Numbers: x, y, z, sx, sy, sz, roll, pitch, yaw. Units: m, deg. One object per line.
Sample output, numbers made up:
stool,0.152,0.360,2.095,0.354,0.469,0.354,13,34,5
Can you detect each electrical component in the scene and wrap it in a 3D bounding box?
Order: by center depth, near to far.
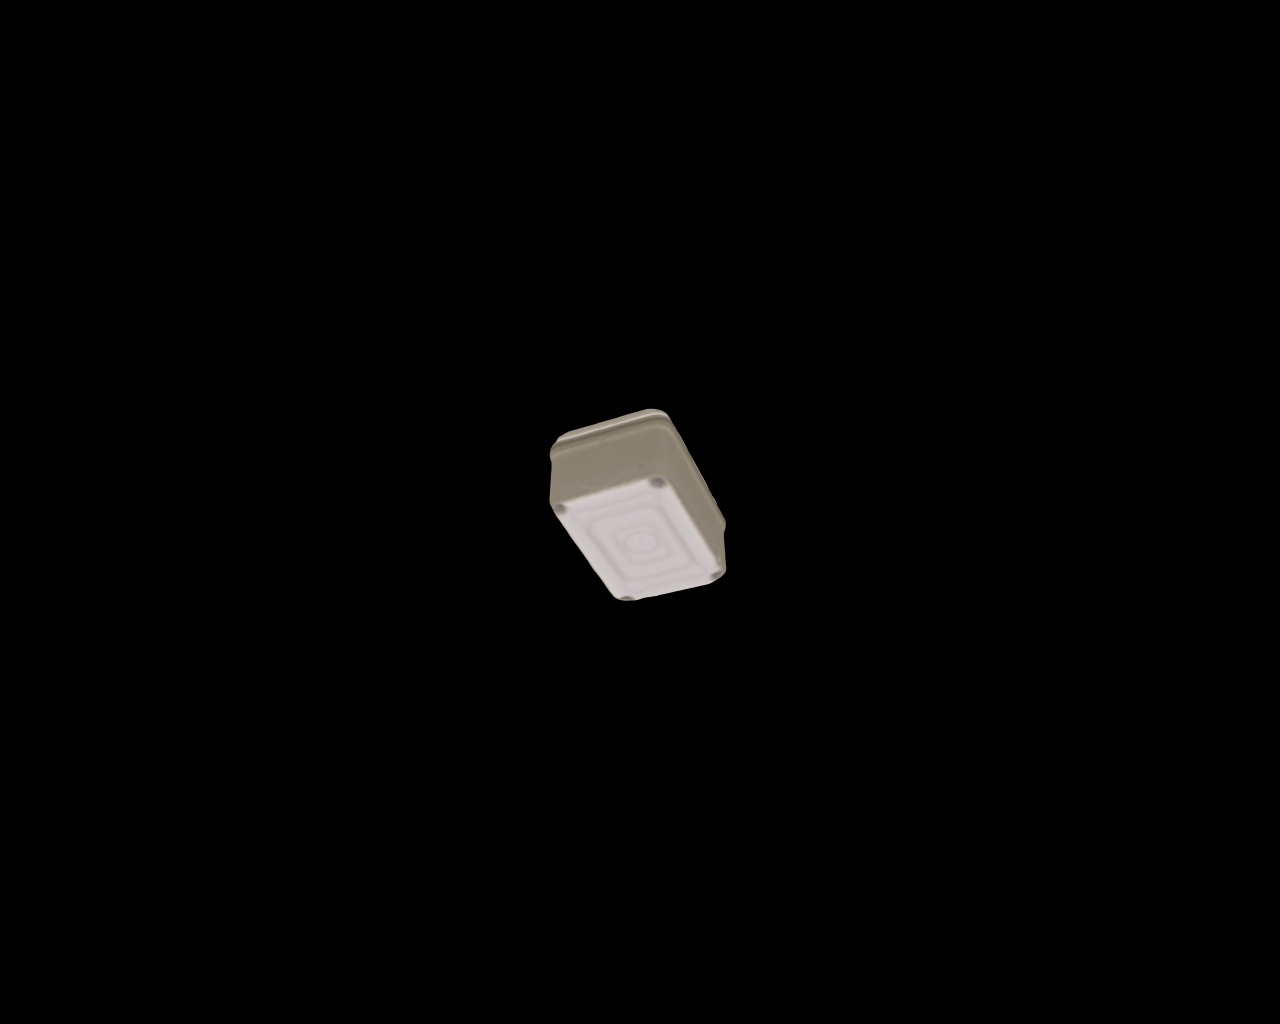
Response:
electrical component,0.001,-0.003,0.650,0.078,0.057,0.113,-14,-42,17
